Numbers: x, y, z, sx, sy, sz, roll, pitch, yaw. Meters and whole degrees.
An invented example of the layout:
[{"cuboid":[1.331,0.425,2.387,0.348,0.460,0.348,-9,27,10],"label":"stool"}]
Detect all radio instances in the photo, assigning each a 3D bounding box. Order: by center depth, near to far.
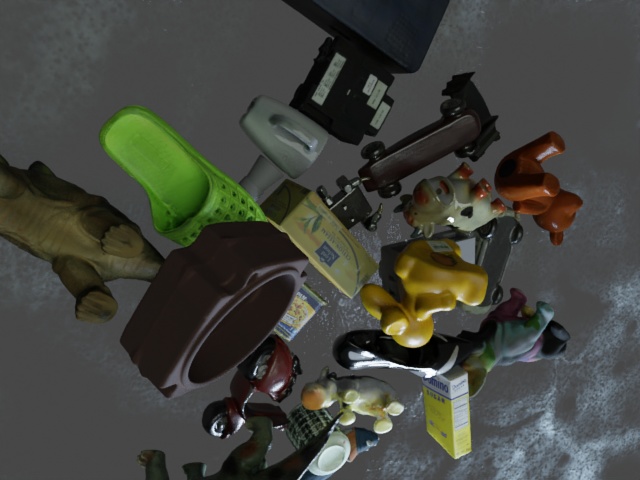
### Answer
[{"cuboid":[0.059,-0.334,0.719,0.229,0.073,0.131,25,94,-31],"label":"radio"}]

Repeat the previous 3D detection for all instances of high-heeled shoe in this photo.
[{"cuboid":[0.142,0.169,0.881,0.249,0.086,0.145,-11,146,-5],"label":"high-heeled shoe"}]

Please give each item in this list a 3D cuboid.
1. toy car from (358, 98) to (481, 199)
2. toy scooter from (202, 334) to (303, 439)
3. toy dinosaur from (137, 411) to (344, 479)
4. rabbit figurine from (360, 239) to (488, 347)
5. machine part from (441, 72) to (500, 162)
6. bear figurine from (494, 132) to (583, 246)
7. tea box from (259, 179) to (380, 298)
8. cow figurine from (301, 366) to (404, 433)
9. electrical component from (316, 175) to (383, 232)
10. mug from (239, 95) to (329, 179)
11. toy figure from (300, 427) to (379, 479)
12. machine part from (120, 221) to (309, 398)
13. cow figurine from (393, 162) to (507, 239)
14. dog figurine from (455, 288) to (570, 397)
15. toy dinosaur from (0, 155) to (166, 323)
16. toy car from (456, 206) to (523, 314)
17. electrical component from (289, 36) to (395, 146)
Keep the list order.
[{"cuboid":[0.151,-0.139,0.825,0.202,0.053,0.089,-28,122,3],"label":"toy car"},{"cuboid":[-0.085,0.235,0.830,0.135,0.075,0.184,29,96,-29],"label":"toy scooter"},{"cuboid":[-0.146,0.373,0.746,0.405,0.192,0.131,-26,132,16],"label":"toy dinosaur"},{"cuboid":[0.148,0.096,0.802,0.162,0.122,0.173,-8,129,-30],"label":"rabbit figurine"},{"cuboid":[0.244,-0.199,0.865,0.084,0.039,0.138,-40,118,-13],"label":"machine part"},{"cuboid":[0.399,-0.078,0.929,0.195,0.132,0.120,31,66,-23],"label":"bear figurine"},{"cuboid":[-0.002,-0.002,0.780,0.068,0.098,0.169,-48,118,-6],"label":"tea box"},{"cuboid":[0.047,0.254,0.897,0.167,0.098,0.068,18,108,-11],"label":"cow figurine"},{"cuboid":[0.049,-0.053,0.818,0.078,0.045,0.102,-34,117,-13],"label":"electrical component"},{"cuboid":[-0.051,-0.142,0.712,0.107,0.110,0.081,34,90,-17],"label":"mug"},{"cuboid":[0.030,0.368,0.933,0.154,0.064,0.057,-26,100,-15],"label":"toy figure"},{"cuboid":[-0.115,0.079,0.638,0.201,0.087,0.201,-55,160,18],"label":"machine part"},{"cuboid":[0.201,-0.055,0.844,0.127,0.085,0.194,-43,150,22],"label":"cow figurine"},{"cuboid":[0.341,0.206,1.006,0.219,0.109,0.191,-44,122,-2],"label":"dog figurine"},{"cuboid":[-0.262,-0.006,0.597,0.105,0.199,0.470,-50,127,-2],"label":"toy dinosaur"},{"cuboid":[0.300,0.036,0.959,0.073,0.056,0.201,11,100,-21],"label":"toy car"},{"cuboid":[0.039,-0.202,0.760,0.134,0.058,0.115,29,95,-30],"label":"electrical component"}]
